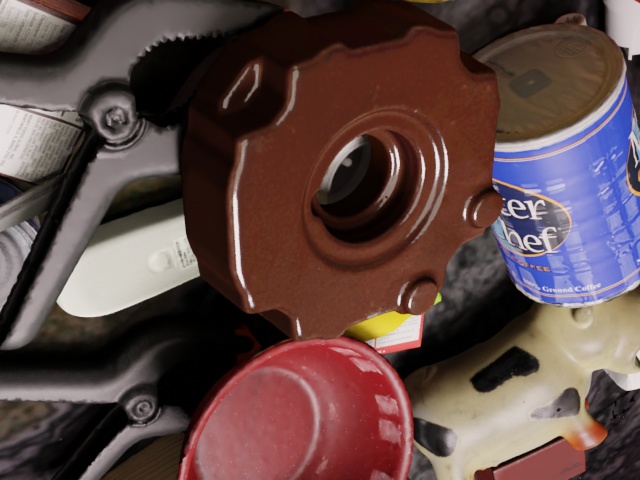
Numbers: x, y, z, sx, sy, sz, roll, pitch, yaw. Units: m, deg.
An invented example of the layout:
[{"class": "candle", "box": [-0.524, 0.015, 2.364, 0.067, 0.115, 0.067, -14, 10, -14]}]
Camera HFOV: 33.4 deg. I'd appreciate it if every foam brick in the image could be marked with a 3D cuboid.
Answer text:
[{"class": "foam brick", "box": [0.157, 0.160, 0.818, 0.078, 0.051, 0.053, -22, 130, -10]}]

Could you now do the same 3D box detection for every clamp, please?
[{"class": "clamp", "box": [-0.117, 0.105, 0.659, 0.171, 0.039, 0.120, -15, 129, -16]}, {"class": "clamp", "box": [-0.109, -0.065, 0.497, 0.210, 0.036, 0.164, -37, 123, -10]}]

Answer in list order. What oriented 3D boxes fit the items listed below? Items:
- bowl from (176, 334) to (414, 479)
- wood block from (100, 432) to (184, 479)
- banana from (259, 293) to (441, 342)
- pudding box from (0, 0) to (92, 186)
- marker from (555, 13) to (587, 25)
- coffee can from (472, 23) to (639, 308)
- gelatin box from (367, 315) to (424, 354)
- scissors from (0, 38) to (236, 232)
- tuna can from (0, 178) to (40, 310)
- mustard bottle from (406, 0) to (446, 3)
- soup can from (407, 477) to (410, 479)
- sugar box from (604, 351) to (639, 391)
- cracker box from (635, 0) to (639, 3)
[{"class": "bowl", "box": [-0.024, 0.126, 0.631, 0.161, 0.055, 0.162, -9, 106, -33]}, {"class": "wood block", "box": [-0.070, 0.236, 0.738, 0.090, 0.091, 0.206, -34, 130, -1]}, {"class": "banana", "box": [-0.012, 0.017, 0.609, 0.197, 0.037, 0.069, 31, 95, -42]}, {"class": "pudding box", "box": [-0.161, -0.083, 0.510, 0.113, 0.039, 0.090, 18, 111, -37]}, {"class": "marker", "box": [0.169, -0.089, 0.674, 0.020, 0.020, 0.121, -30, 130, -4]}, {"class": "coffee can", "box": [0.143, -0.042, 0.639, 0.103, 0.103, 0.140, -31, 130, -3]}, {"class": "gelatin box", "box": [0.030, 0.033, 0.685, 0.073, 0.030, 0.089, -10, 125, -17]}, {"class": "scissors", "box": [-0.088, -0.034, 0.564, 0.201, 0.016, 0.096, -40, 139, -13]}, {"class": "tuna can", "box": [-0.188, 0.008, 0.562, 0.086, 0.034, 0.086, -12, 126, -18]}, {"class": "mustard bottle", "box": [0.021, -0.154, 0.488, 0.191, 0.058, 0.096, -8, 160, -45]}, {"class": "soup can", "box": [0.023, 0.165, 0.724, 0.068, 0.102, 0.068, -12, 126, -18]}, {"class": "sugar box", "box": [0.305, 0.054, 0.818, 0.176, 0.048, 0.093, -12, 126, -19]}, {"class": "cracker box", "box": [0.154, -0.193, 0.502, 0.072, 0.164, 0.213, -43, 130, 4]}]
